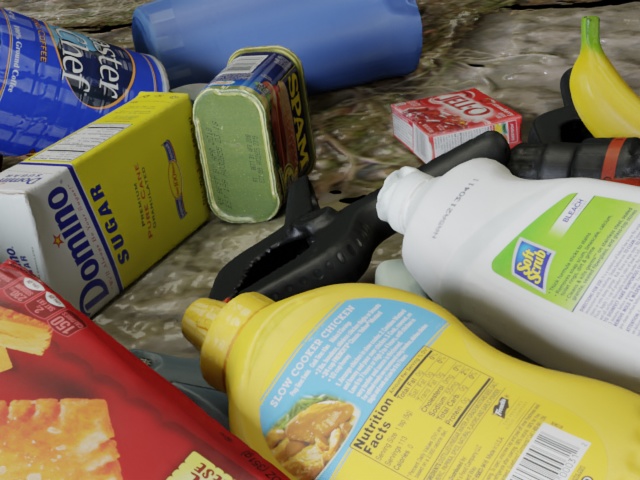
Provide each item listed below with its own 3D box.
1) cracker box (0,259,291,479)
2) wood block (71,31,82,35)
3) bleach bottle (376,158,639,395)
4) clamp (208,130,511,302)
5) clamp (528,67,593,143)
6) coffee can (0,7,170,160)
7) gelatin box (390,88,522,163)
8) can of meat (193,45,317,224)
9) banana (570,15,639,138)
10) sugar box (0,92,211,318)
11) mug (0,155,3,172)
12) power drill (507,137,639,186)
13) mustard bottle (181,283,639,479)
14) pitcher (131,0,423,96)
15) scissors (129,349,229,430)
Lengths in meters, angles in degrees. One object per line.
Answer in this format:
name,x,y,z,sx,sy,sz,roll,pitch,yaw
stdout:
cracker box,-0.120,0.109,0.307,0.164,0.072,0.213,35,40,20
wood block,-0.302,-0.151,1.003,0.090,0.091,0.206,-24,28,-34
bleach bottle,0.133,0.017,0.442,0.251,0.068,0.102,26,65,36
clamp,-0.004,0.001,0.617,0.165,0.036,0.209,-8,24,47
clamp,0.192,-0.083,0.755,0.120,0.039,0.171,21,34,41
coffee can,-0.195,-0.105,0.780,0.140,0.103,0.103,13,6,-40
gelatin box,0.102,-0.087,0.807,0.073,0.030,0.089,-12,24,-11
can of meat,-0.045,-0.072,0.732,0.057,0.102,0.083,0,27,17
banana,0.226,-0.064,0.657,0.198,0.070,0.037,37,35,24
sugar box,-0.131,-0.020,0.650,0.048,0.093,0.176,2,26,22
mug,-0.290,-0.075,0.835,0.117,0.081,0.093,8,28,32
power drill,0.158,-0.009,0.578,0.185,0.057,0.187,5,27,31
mustard bottle,0.026,0.066,0.382,0.192,0.058,0.096,25,61,29
pitcher,-0.042,-0.182,0.970,0.242,0.149,0.145,-17,40,-13
scissors,-0.064,0.067,0.442,0.201,0.016,0.096,6,29,-24
